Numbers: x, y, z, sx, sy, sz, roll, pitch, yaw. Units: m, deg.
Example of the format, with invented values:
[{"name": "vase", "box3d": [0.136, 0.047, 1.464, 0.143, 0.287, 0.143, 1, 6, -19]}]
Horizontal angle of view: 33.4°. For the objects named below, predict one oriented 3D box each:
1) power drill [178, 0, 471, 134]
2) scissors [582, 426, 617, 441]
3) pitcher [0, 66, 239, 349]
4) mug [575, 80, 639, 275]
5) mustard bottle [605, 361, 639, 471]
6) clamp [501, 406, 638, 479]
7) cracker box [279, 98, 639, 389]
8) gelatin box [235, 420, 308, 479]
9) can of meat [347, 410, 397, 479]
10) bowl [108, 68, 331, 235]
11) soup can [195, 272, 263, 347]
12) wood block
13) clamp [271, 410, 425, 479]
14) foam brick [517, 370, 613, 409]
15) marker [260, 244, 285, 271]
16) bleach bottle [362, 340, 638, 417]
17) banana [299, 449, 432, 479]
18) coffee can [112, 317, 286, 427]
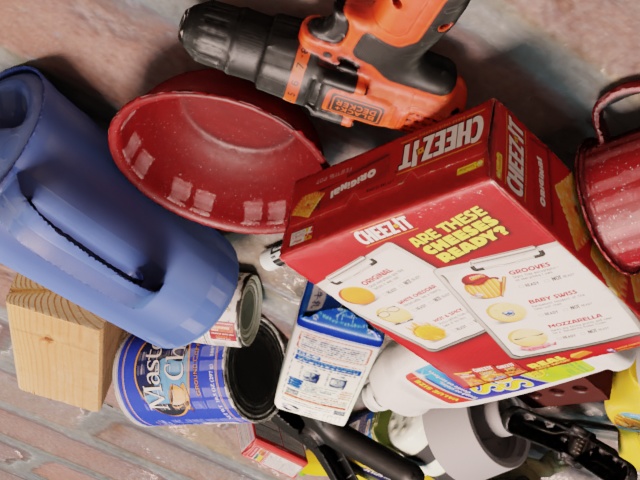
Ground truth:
[{"name": "power drill", "box3d": [0.017, -0.138, 0.606, 0.184, 0.057, 0.188, 16, 152, -6]}, {"name": "scissors", "box3d": [0.325, 0.207, 1.064, 0.202, 0.016, 0.096, -2, 145, 26]}, {"name": "pitcher", "box3d": [-0.171, -0.006, 0.815, 0.145, 0.149, 0.242, -11, 143, 36]}, {"name": "mug", "box3d": [0.211, -0.044, 0.656, 0.082, 0.093, 0.117, -21, 98, 37]}, {"name": "mustard bottle", "box3d": [0.301, 0.146, 0.936, 0.096, 0.058, 0.191, -3, 145, 23]}, {"name": "clamp", "box3d": [0.237, 0.189, 0.957, 0.120, 0.039, 0.171, 33, -175, 29]}, {"name": "cracker box", "box3d": [0.106, 0.013, 0.707, 0.164, 0.072, 0.213, -21, 137, 37]}, {"name": "gelatin box", "box3d": [-0.057, 0.211, 1.164, 0.073, 0.089, 0.030, 31, 109, -28]}, {"name": "can of meat", "box3d": [0.075, 0.224, 1.158, 0.102, 0.057, 0.084, 28, 145, -20]}, {"name": "bowl", "box3d": [-0.063, -0.070, 0.747, 0.162, 0.055, 0.162, 11, 149, 6]}, {"name": "soup can", "box3d": [-0.110, 0.058, 0.960, 0.102, 0.068, 0.068, 5, 148, 14]}, {"name": "wood block", "box3d": [-0.239, 0.080, 1.029, 0.091, 0.090, 0.206, 17, 149, -3]}, {"name": "clamp", "box3d": [0.006, 0.194, 1.084, 0.210, 0.036, 0.165, 46, 149, -6]}, {"name": "foam brick", "box3d": [0.207, 0.110, 0.923, 0.078, 0.051, 0.053, -16, 138, 40]}, {"name": "marker", "box3d": [-0.006, 0.001, 0.871, 0.020, 0.020, 0.121, 34, 144, -28]}, {"name": "bleach bottle", "box3d": [0.134, 0.100, 0.898, 0.102, 0.068, 0.251, 37, 136, -22]}, {"name": "banana", "box3d": [0.056, 0.267, 1.259, 0.198, 0.037, 0.069, 2, 162, 22]}, {"name": "coffee can", "box3d": [-0.117, 0.130, 1.043, 0.141, 0.102, 0.102, -8, 142, 33]}]
